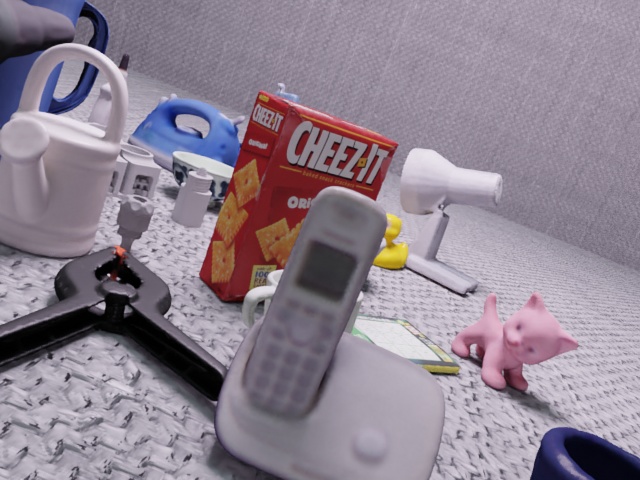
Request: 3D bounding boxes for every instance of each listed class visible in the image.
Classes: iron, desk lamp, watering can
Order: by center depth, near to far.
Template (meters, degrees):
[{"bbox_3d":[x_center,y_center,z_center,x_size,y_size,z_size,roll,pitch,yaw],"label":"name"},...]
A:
[{"bbox_3d":[-0.244,-0.087,0.545,0.101,0.194,0.172,14,15,-27],"label":"watering can"},{"bbox_3d":[0.225,-0.042,1.038,0.202,0.213,0.118,28,15,23],"label":"desk lamp"},{"bbox_3d":[-0.256,-0.208,1.095,0.257,0.141,0.119,27,15,20],"label":"iron"}]

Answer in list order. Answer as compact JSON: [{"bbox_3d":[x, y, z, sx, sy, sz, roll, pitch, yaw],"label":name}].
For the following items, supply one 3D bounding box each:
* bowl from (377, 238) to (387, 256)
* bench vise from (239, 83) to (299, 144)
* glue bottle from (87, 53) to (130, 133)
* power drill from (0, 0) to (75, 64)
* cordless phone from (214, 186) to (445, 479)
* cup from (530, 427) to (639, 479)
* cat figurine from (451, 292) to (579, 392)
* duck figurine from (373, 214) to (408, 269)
[{"bbox_3d":[0.008,0.003,0.832,0.167,0.075,0.167,20,14,-5],"label":"bowl"},{"bbox_3d":[-0.062,-0.180,1.115,0.207,0.220,0.122,24,14,11],"label":"bench vise"},{"bbox_3d":[-0.355,-0.234,0.979,0.037,0.173,0.078,23,14,6],"label":"glue bottle"},{"bbox_3d":[-0.370,-0.155,0.582,0.075,0.208,0.230,27,15,21],"label":"power drill"},{"bbox_3d":[0.025,0.070,0.374,0.147,0.185,0.094,21,14,-2],"label":"cordless phone"},{"bbox_3d":[0.174,0.186,0.347,0.117,0.095,0.092,29,15,27],"label":"cup"},{"bbox_3d":[0.228,0.110,0.668,0.067,0.118,0.127,14,16,-28],"label":"cat figurine"},{"bbox_3d":[0.115,-0.002,0.989,0.105,0.086,0.077,13,16,-31],"label":"duck figurine"}]
